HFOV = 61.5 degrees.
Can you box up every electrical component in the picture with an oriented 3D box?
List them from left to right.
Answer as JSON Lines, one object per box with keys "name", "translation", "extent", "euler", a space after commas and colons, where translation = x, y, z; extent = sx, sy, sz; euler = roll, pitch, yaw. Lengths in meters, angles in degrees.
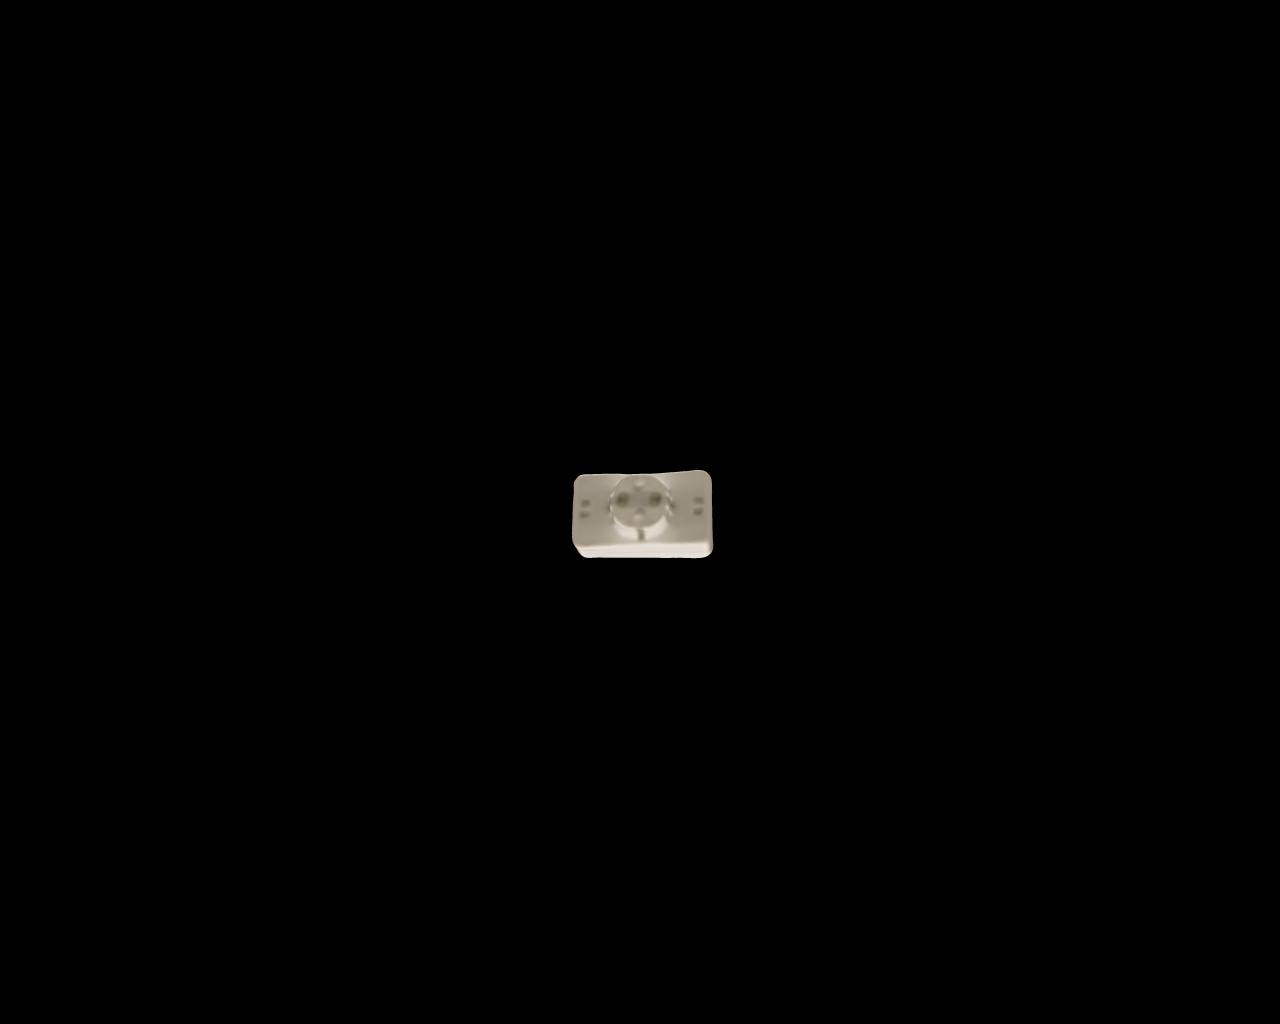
{"name": "electrical component", "translation": [0.001, -0.003, 0.650], "extent": [0.083, 0.047, 0.075], "euler": [-1, -15, 5]}
